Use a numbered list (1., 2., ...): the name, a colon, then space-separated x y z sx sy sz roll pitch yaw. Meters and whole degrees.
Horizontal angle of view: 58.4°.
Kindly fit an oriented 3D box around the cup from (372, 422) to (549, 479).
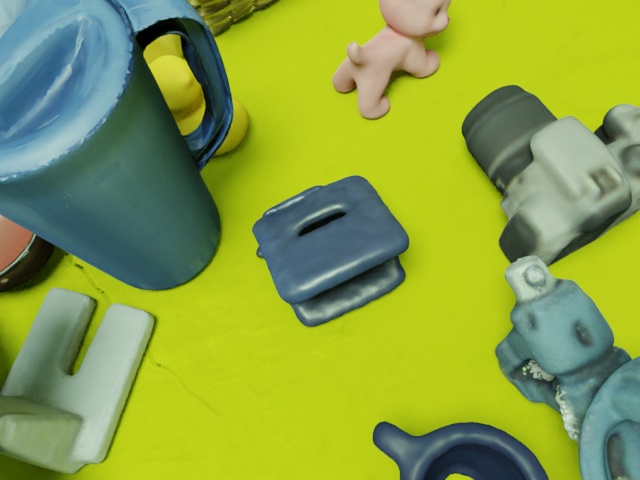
1. cup: 0.084 0.162 0.377 0.117 0.095 0.092 33 76 16

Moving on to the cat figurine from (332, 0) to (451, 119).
1. cat figurine: 0.067 -0.187 0.497 0.128 0.118 0.067 -43 71 -11

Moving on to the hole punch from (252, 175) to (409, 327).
1. hole punch: 0.004 0.002 0.447 0.108 0.091 0.101 -26 69 -5

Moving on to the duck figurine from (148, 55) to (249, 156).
1. duck figurine: -0.118 -0.125 0.508 0.104 0.086 0.077 21 73 13

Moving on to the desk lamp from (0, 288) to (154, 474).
1. desk lamp: -0.222 0.108 0.362 0.117 0.214 0.203 13 71 10

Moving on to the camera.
1. camera: 0.189 -0.068 0.451 0.143 0.101 0.136 -30 70 -6

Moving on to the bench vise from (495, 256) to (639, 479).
1. bench vise: 0.179 0.097 0.326 0.207 0.220 0.121 37 77 17
